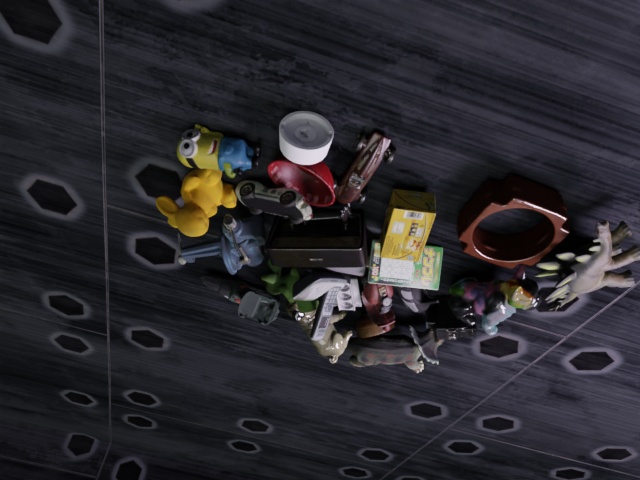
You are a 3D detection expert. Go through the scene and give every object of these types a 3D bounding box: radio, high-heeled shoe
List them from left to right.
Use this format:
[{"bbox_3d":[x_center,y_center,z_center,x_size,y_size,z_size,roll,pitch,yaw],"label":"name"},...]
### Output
[{"bbox_3d":[-0.003,-0.004,1.273,0.230,0.131,0.073,1,137,11],"label":"radio"},{"bbox_3d":[0.213,0.103,1.420,0.248,0.086,0.145,46,158,-15],"label":"high-heeled shoe"}]

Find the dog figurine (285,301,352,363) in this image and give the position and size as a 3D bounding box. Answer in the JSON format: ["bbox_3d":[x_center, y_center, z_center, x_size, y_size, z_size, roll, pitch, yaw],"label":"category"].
[{"bbox_3d":[-0.018,0.250,1.521,0.190,0.172,0.121,22,130,-39],"label":"dog figurine"}]

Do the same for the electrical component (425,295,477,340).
[{"bbox_3d":[0.355,0.211,1.459,0.134,0.115,0.058,-4,135,12],"label":"electrical component"}]

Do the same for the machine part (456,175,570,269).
[{"bbox_3d":[0.422,-0.038,1.188,0.201,0.087,0.201,20,138,-9],"label":"machine part"}]

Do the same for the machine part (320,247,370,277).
[{"bbox_3d":[0.033,0.040,1.356,0.243,0.079,0.079,10,139,-2],"label":"machine part"}]

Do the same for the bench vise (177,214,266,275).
[{"bbox_3d":[-0.244,0.017,1.329,0.241,0.129,0.223,-12,164,6],"label":"bench vise"}]

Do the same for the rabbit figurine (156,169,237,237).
[{"bbox_3d":[-0.286,-0.080,1.214,0.162,0.173,0.121,-7,140,12],"label":"rabbit figurine"}]

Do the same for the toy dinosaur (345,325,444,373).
[{"bbox_3d":[0.188,0.312,1.564,0.405,0.131,0.192,-5,154,6],"label":"toy dinosaur"}]

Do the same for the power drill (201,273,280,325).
[{"bbox_3d":[-0.208,0.161,1.475,0.232,0.086,0.207,23,174,-21],"label":"power drill"}]

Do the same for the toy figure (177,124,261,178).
[{"bbox_3d":[-0.218,-0.183,1.154,0.180,0.082,0.089,9,137,-2],"label":"toy figure"}]

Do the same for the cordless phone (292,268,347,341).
[{"bbox_3d":[-0.015,0.163,1.344,0.089,0.184,0.146,16,-176,35],"label":"cordless phone"}]

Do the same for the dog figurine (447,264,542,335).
[{"bbox_3d":[0.430,0.129,1.322,0.192,0.108,0.219,28,147,10],"label":"dog figurine"}]

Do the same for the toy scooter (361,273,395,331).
[{"bbox_3d":[0.156,0.165,1.411,0.075,0.135,0.183,-18,155,-11],"label":"toy scooter"}]

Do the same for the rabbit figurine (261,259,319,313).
[{"bbox_3d":[-0.093,0.116,1.443,0.170,0.121,0.159,-4,146,37],"label":"rabbit figurine"}]

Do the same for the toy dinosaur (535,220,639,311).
[{"bbox_3d":[0.605,0.074,1.238,0.199,0.105,0.470,-17,149,12],"label":"toy dinosaur"}]

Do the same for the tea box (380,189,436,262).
[{"bbox_3d":[0.198,-0.030,1.226,0.098,0.068,0.169,8,139,-2],"label":"tea box"}]

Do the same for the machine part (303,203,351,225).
[{"bbox_3d":[0.001,-0.063,1.246,0.139,0.084,0.039,0,115,14],"label":"machine part"}]

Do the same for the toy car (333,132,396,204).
[{"bbox_3d":[0.088,-0.148,1.155,0.089,0.053,0.202,24,138,-11],"label":"toy car"}]

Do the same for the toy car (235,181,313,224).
[{"bbox_3d":[-0.105,-0.088,1.216,0.202,0.056,0.073,13,150,30],"label":"toy car"}]
